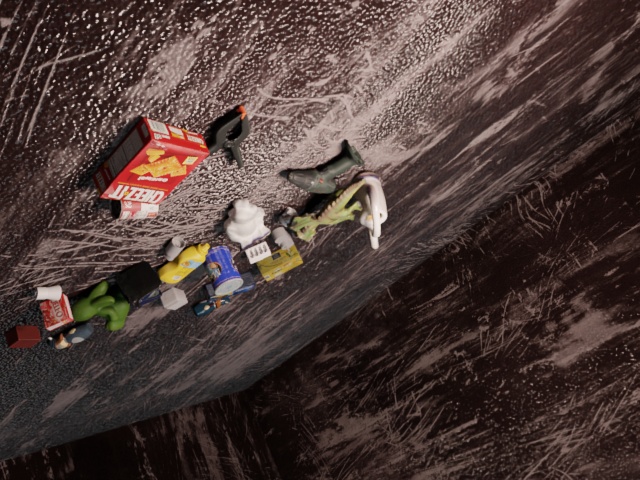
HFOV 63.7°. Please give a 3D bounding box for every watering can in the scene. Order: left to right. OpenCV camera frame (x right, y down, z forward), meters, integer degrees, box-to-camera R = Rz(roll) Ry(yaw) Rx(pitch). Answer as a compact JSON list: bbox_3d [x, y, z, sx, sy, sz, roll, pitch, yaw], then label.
[{"bbox_3d":[0.182,-0.106,1.851,0.104,0.228,0.342,-8,159,1],"label":"watering can"}]

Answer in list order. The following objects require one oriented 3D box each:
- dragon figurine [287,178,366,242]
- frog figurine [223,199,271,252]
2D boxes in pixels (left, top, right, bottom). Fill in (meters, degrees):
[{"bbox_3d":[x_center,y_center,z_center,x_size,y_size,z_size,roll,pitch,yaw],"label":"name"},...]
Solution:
[{"bbox_3d":[0.005,-0.088,1.741,0.244,0.123,0.403,-27,167,-18],"label":"dragon figurine"},{"bbox_3d":[-0.242,-0.065,1.613,0.137,0.125,0.156,-22,122,6],"label":"frog figurine"}]
